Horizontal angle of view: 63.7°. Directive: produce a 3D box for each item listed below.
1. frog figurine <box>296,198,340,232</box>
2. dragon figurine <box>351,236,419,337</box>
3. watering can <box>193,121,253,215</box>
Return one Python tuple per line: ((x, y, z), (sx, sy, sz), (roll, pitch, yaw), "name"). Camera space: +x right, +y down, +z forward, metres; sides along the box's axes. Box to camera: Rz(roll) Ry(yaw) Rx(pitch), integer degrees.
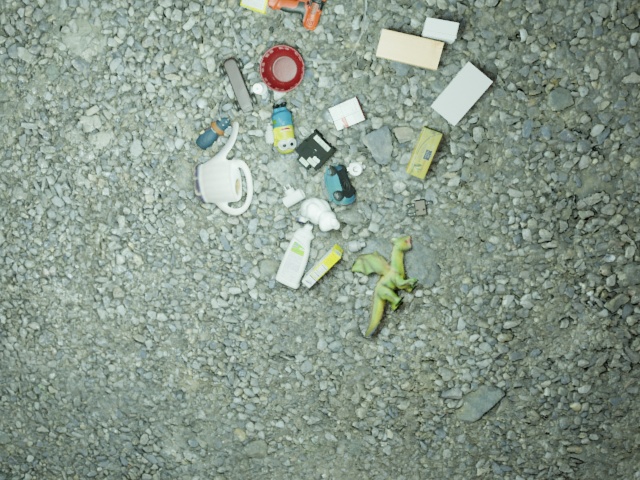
((0.006, -0.094, 1.872), (0.136, 0.159, 0.124), (28, 77, -33), "frog figurine")
((0.225, 0.155, 1.955), (0.244, 0.122, 0.406), (44, 105, 14), "dragon figurine")
((-0.366, -0.258, 1.916), (0.224, 0.105, 0.344), (-4, 104, 11), "watering can")
